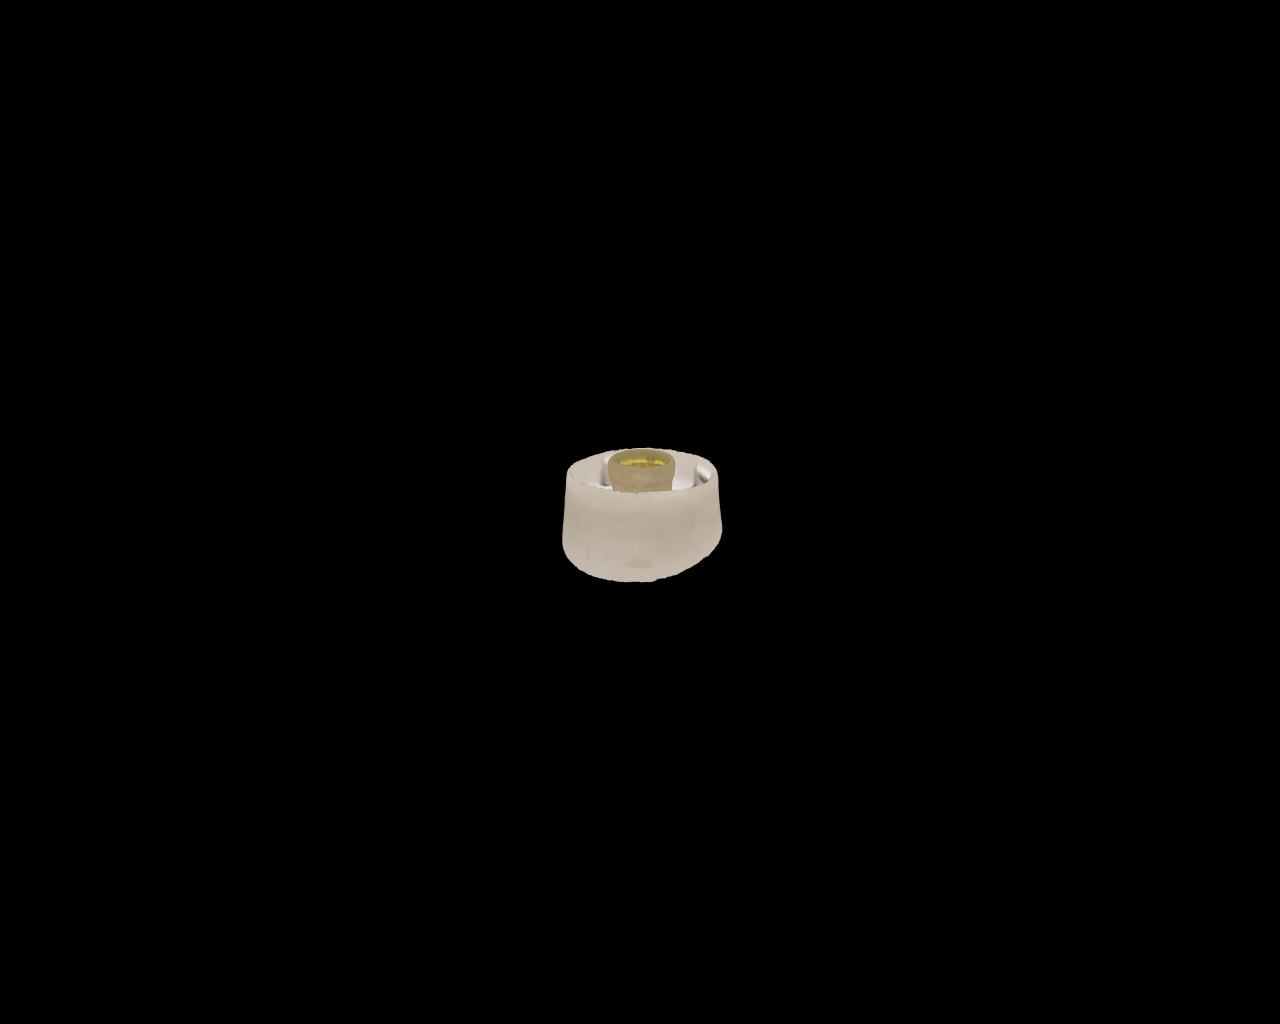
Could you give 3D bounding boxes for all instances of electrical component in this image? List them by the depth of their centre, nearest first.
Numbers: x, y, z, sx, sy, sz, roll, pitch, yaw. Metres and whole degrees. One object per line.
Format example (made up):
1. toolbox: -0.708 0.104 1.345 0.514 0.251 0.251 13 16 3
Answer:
1. electrical component: 0.001 -0.003 0.650 0.099 0.064 0.099 0 20 0
